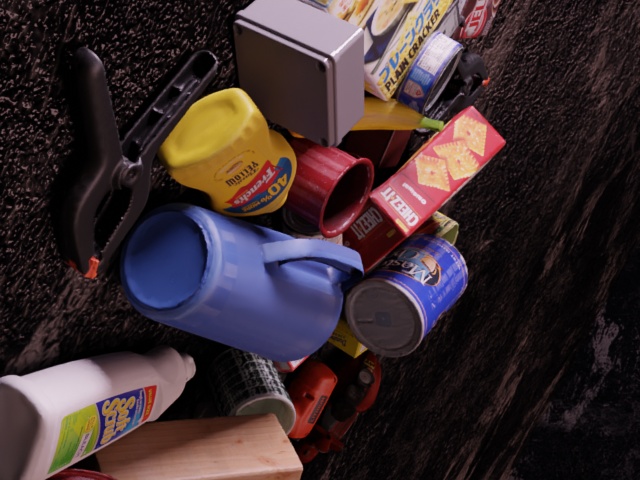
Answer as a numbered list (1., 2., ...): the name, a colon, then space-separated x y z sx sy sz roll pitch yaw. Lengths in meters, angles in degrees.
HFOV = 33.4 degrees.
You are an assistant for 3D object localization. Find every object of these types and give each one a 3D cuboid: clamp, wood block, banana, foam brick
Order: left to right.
1. clamp: -0.159 -0.067 0.874 0.164 0.036 0.210 -23 139 -54
2. wood block: -0.135 0.244 1.091 0.205 0.090 0.091 0 122 -27
3. banana: 0.037 -0.131 1.127 0.197 0.070 0.037 -7 106 -33
4. foam brick: 0.072 -0.128 1.223 0.052 0.051 0.078 -9 125 -62
5. clamp: 0.167 -0.188 1.351 0.171 0.039 0.120 -6 124 -60

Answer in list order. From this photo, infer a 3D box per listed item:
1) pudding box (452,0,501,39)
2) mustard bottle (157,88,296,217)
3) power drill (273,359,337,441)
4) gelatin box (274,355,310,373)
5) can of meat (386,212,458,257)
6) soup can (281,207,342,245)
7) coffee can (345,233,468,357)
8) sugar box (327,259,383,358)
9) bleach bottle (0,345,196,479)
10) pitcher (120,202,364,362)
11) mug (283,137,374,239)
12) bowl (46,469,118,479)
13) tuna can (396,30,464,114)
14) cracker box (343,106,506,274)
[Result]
1. pudding box: 0.184 -0.296 1.262 0.089 0.039 0.114 -21 135 -53
2. mustard bottle: -0.073 -0.068 1.000 0.096 0.058 0.191 -37 156 4
3. power drill: -0.050 0.188 1.343 0.184 0.057 0.187 -60 153 8
4. gelatin box: -0.037 0.097 1.237 0.073 0.030 0.089 -41 107 -35
5. can of meat: 0.124 -0.007 1.417 0.101 0.084 0.057 -33 144 -43
6. soup can: -0.008 0.001 1.197 0.068 0.069 0.102 -45 151 -29
7. coffee can: 0.107 0.065 1.304 0.140 0.103 0.103 -39 149 -51
8. sugar box: 0.063 0.083 1.391 0.175 0.093 0.048 -25 140 -50
9. bleach bottle: -0.200 0.146 1.005 0.250 0.068 0.103 -19 135 -58
10. pitcher: -0.074 0.037 1.032 0.149 0.145 0.242 -61 152 2
11. mug: 0.005 -0.066 1.129 0.117 0.082 0.093 -36 147 -41
12. bowl: -0.234 0.289 0.988 0.055 0.162 0.162 -103 -156 -57
13. tuna can: 0.117 -0.177 1.131 0.086 0.034 0.086 -56 171 -13
14. cracker box: 0.105 -0.051 1.282 0.213 0.072 0.164 -40 177 -35
